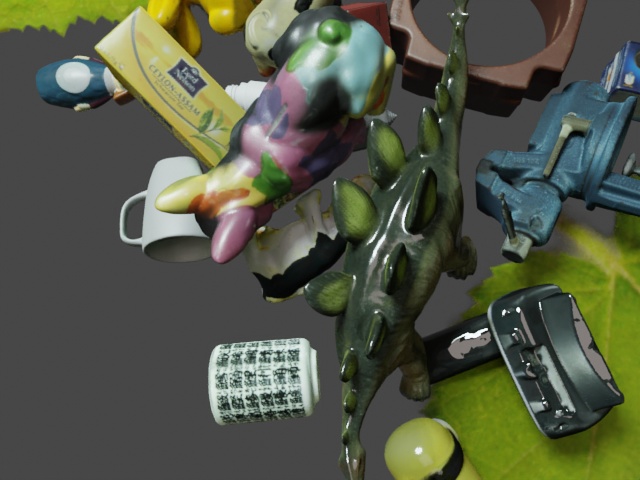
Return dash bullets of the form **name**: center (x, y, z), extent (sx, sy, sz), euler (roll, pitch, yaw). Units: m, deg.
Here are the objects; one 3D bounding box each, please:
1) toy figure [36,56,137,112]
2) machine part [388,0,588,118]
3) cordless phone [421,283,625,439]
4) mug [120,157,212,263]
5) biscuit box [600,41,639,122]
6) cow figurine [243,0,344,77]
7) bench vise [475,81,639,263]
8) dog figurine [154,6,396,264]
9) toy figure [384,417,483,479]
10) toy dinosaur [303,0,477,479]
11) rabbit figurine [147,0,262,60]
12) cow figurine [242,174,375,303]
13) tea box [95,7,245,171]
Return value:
- **toy figure**: center (-0.258, -0.189, 0.650), extent (0.155, 0.058, 0.064), euler (-3, 116, 2)
- **machine part**: center (0.186, -0.254, 0.614), extent (0.201, 0.087, 0.201), euler (17, 81, 8)
- **cordless phone**: center (0.187, 0.136, 0.545), extent (0.184, 0.088, 0.146), euler (-24, 78, 11)
- **mug**: center (-0.167, -0.035, 0.602), extent (0.110, 0.080, 0.107), euler (-8, 67, 6)
- **biscuit box**: center (0.420, -0.156, 0.588), extent (0.203, 0.059, 0.063), euler (15, 80, 7)
- **cow figurine**: center (-0.017, -0.285, 0.605), extent (0.086, 0.127, 0.195), euler (33, 88, 19)
- **bench vise**: center (0.288, -0.056, 0.537), extent (0.241, 0.128, 0.223), euler (22, 61, 27)
- **dog figurine**: center (-0.043, -0.084, 0.485), extent (0.108, 0.191, 0.219), euler (40, 65, 5)
- **toy figure**: center (0.132, 0.253, 0.508), extent (0.082, 0.089, 0.180), euler (-28, 75, -7)
- **toy dinosaur**: center (0.084, -0.009, 0.502), extent (0.105, 0.198, 0.471), euler (9, 75, 25)
- **rabbit figurine**: center (-0.142, -0.304, 0.651), extent (0.173, 0.121, 0.162), euler (24, 90, 23)
- **cow figurine**: center (0.000, -0.002, 0.583), extent (0.167, 0.068, 0.098), euler (-27, 83, 2)
- **tea box**: center (-0.151, -0.154, 0.588), extent (0.068, 0.098, 0.169), euler (-45, 96, -6)
